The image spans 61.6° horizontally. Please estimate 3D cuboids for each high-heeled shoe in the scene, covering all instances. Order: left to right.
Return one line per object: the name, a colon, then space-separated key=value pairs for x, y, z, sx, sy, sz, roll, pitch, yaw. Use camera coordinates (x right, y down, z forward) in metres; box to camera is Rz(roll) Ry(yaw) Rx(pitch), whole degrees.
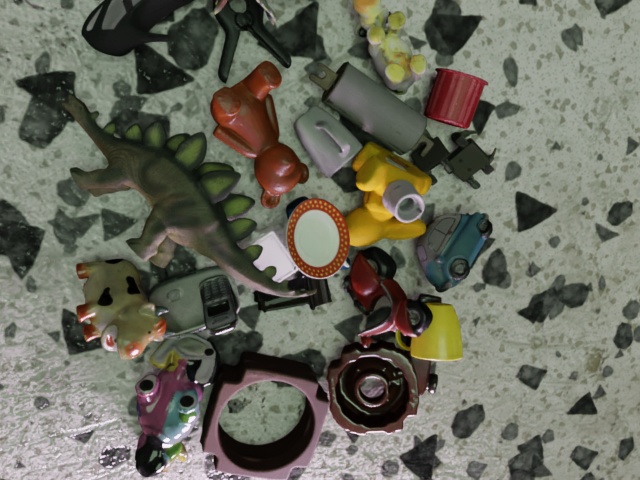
high-heeled shoe: x=-0.261 y=-0.387 z=0.800 sx=0.145 sy=0.086 sz=0.248 roll=12 pitch=80 yaw=15

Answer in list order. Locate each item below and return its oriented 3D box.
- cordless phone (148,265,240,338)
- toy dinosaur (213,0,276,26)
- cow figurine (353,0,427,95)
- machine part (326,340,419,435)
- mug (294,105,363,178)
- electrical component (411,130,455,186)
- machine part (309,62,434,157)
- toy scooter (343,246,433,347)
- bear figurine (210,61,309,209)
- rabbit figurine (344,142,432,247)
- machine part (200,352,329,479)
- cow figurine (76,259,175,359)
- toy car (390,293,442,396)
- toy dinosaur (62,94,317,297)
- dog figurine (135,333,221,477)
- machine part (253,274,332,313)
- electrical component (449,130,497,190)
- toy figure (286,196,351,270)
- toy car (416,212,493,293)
cordless phone: x=-0.195 y=0.118 z=0.844 sx=0.147 sy=0.184 sz=0.088 roll=-17 pitch=109 yaw=-9
toy dinosaur: x=-0.007 y=-0.441 z=0.800 sx=0.405 sy=0.131 sz=0.192 roll=-26 pitch=142 yaw=-30
cow figurine: x=0.107 y=-0.323 z=0.879 sx=0.068 sy=0.098 sz=0.167 roll=-26 pitch=87 yaw=-1
machine part: x=0.097 y=0.268 z=0.985 sx=0.179 sy=0.056 sz=0.179 roll=1 pitch=98 yaw=7
mug: x=0.007 y=-0.166 z=0.877 sx=0.081 sy=0.109 sz=0.107 roll=-43 pitch=95 yaw=-2
electrical component: x=0.193 y=-0.147 z=0.950 sx=0.063 sy=0.021 sz=0.094 roll=-33 pitch=81 yaw=10
machine part: x=0.091 y=-0.217 z=0.896 sx=0.243 sy=0.079 sz=0.079 roll=30 pitch=93 yaw=-16
toy scooter: x=0.099 y=0.110 z=0.944 sx=0.135 sy=0.075 sz=0.184 roll=-45 pitch=65 yaw=23
bear figurine: x=-0.086 y=-0.155 z=0.843 sx=0.120 sy=0.132 sz=0.195 roll=-37 pitch=101 yaw=-22
rabbit figurine: x=0.103 y=-0.061 z=0.928 sx=0.162 sy=0.122 sz=0.173 roll=23 pitch=110 yaw=-26
machine part: x=-0.100 y=0.311 z=0.957 sx=0.201 sy=0.087 sz=0.200 roll=15 pitch=97 yaw=-14
cow figurine: x=-0.299 y=0.103 z=0.817 sx=0.127 sy=0.195 sz=0.085 roll=-15 pitch=130 yaw=-16
toy car: x=0.190 y=0.198 z=1.017 sx=0.089 sy=0.053 sz=0.202 roll=9 pitch=98 yaw=6
toy dinosaur: x=-0.209 y=-0.050 z=0.830 sx=0.198 sy=0.105 sz=0.471 roll=-42 pitch=97 yaw=-4
dog figurine: x=-0.249 y=0.287 z=0.912 sx=0.108 sy=0.191 sz=0.219 roll=19 pitch=127 yaw=1
machine part: x=-0.048 y=0.095 z=0.950 sx=0.139 sy=0.039 sz=0.084 roll=-10 pitch=109 yaw=-12
electrical component: x=0.272 y=-0.150 z=0.971 sx=0.102 sy=0.045 sz=0.078 roll=35 pitch=121 yaw=-14
toy figure: x=-0.001 y=-0.004 z=0.927 sx=0.058 sy=0.064 sz=0.154 roll=-22 pitch=114 yaw=29
toy car: x=0.229 y=0.008 z=0.964 sx=0.103 sy=0.109 sz=0.161 roll=32 pitch=84 yaw=1
